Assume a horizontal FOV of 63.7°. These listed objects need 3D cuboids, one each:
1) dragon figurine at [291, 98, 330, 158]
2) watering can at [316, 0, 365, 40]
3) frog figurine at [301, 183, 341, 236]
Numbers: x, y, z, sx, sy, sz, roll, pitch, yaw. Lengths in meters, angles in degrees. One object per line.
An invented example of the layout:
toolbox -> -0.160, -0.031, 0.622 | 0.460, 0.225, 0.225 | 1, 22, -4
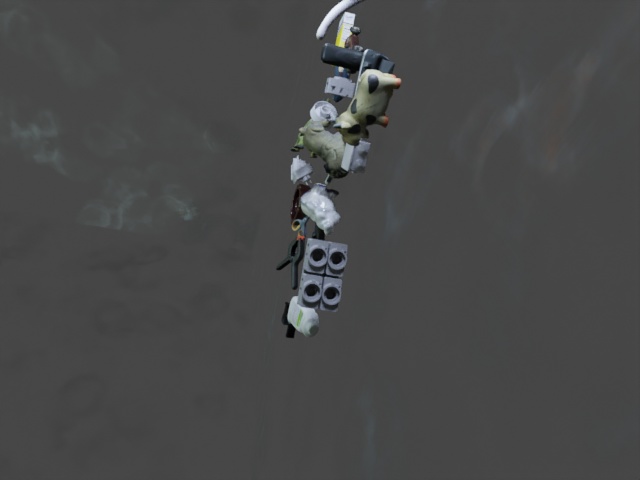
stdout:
dragon figurine -> -0.019, -0.460, 2.056 | 0.409, 0.122, 0.244 | 176, 111, -77
watering can -> 0.110, -0.683, 1.336 | 0.106, 0.224, 0.341 | 50, 132, 52
frog figurine -> 0.005, -0.079, 1.578 | 0.135, 0.122, 0.162 | 48, -147, -62
